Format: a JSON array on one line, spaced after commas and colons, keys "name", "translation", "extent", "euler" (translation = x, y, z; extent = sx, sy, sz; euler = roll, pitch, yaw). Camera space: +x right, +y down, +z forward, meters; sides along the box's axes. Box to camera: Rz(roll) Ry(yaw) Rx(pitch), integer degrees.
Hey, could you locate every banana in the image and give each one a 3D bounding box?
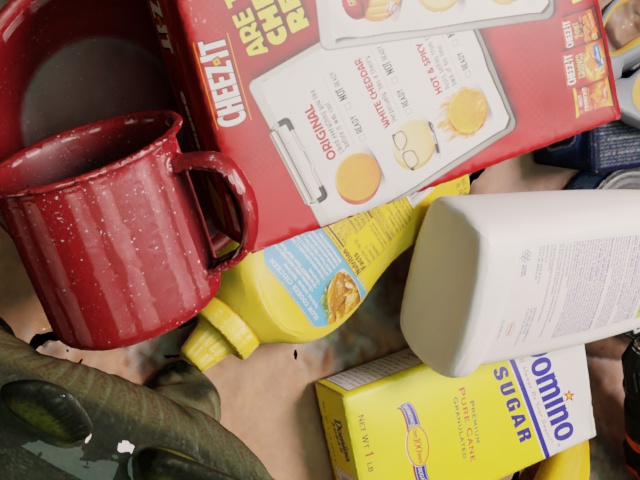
[{"name": "banana", "translation": [0.122, 0.185, 0.670], "extent": [0.197, 0.037, 0.069], "euler": [-22, 100, -41]}]

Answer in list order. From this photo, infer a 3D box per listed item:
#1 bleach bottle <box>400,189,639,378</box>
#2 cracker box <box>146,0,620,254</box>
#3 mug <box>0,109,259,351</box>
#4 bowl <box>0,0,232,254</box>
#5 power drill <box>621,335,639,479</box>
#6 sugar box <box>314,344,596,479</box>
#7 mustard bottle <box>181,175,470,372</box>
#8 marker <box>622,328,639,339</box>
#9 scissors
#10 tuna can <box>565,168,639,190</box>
[{"name": "bleach bottle", "translation": [0.174, 0.019, 0.649], "extent": [0.250, 0.068, 0.103], "euler": [-3, 117, -29]}, {"name": "cracker box", "translation": [0.031, -0.108, 0.525], "extent": [0.213, 0.072, 0.164], "euler": [-20, 107, -17]}, {"name": "mug", "translation": [-0.082, -0.006, 0.475], "extent": [0.117, 0.093, 0.081], "euler": [-11, 112, 16]}, {"name": "bowl", "translation": [-0.103, -0.060, 0.546], "extent": [0.161, 0.055, 0.162], "euler": [-4, 99, -25]}, {"name": "power drill", "translation": [0.290, 0.103, 0.746], "extent": [0.187, 0.057, 0.184], "euler": [-31, 124, -17]}, {"name": "sugar box", "translation": [0.089, 0.107, 0.669], "extent": [0.176, 0.048, 0.093], "euler": [-17, 104, -22]}, {"name": "mustard bottle", "translation": [-0.004, 0.001, 0.601], "extent": [0.191, 0.058, 0.096], "euler": [-45, 125, -14]}, {"name": "marker", "translation": [0.213, 0.057, 0.737], "extent": [0.121, 0.020, 0.020], "euler": [25, 86, -26]}, {"name": "scissors", "translation": [0.153, -0.074, 0.622], "extent": [0.201, 0.016, 0.096], "euler": [-41, 98, -19]}, {"name": "tuna can", "translation": [0.198, -0.008, 0.712], "extent": [0.086, 0.034, 0.086], "euler": [-4, 99, -25]}]
